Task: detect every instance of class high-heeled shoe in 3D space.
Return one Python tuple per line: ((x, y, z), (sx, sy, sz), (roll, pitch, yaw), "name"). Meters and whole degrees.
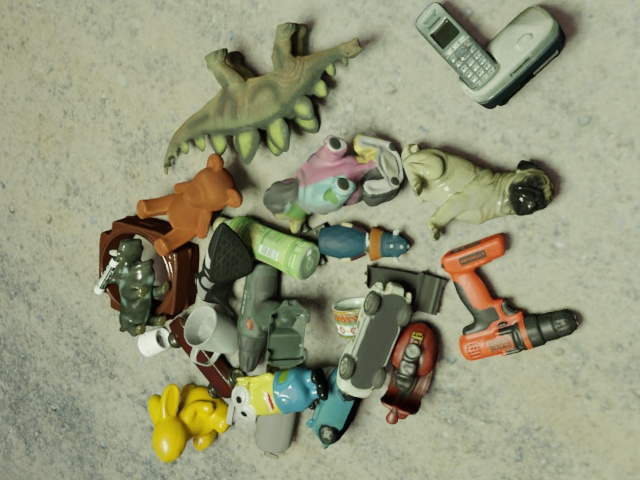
((-0.196, 0.035, 0.999), (0.145, 0.086, 0.248), (44, 142, 36), "high-heeled shoe")

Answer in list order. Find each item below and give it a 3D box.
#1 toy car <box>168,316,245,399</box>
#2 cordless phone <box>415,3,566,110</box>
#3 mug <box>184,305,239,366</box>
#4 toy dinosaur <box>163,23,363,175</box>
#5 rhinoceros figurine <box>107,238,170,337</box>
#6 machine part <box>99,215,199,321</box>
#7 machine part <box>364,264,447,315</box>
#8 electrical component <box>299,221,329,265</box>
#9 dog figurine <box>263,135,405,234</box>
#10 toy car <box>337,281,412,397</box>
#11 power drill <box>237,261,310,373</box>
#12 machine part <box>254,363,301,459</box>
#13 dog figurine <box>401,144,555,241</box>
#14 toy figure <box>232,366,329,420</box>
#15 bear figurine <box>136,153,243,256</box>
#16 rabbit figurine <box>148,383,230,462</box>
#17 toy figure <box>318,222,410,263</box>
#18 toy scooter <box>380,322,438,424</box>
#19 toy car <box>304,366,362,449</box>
((-0.236, 0.241, 1.117), (0.202, 0.053, 0.089), (52, 127, 1), "toy car")
((0.239, -0.294, 0.770), (0.146, 0.088, 0.184), (-44, 78, 26), "cordless phone")
((-0.203, 0.194, 1.050), (0.081, 0.107, 0.109), (2, 68, 36), "mug")
((-0.126, -0.234, 0.933), (0.472, 0.105, 0.198), (-12, 101, 32), "toy dinosaur")
((-0.353, 0.090, 1.034), (0.112, 0.073, 0.190), (13, 109, 32), "rhinoceros figurine")
((-0.357, 0.059, 1.111), (0.201, 0.087, 0.201), (14, 109, 20), "machine part")
((0.141, 0.080, 0.922), (0.139, 0.039, 0.084), (18, 114, 18), "machine part")
((-0.002, -0.003, 0.974), (0.063, 0.021, 0.094), (-29, 88, 26), "electrical component")
((0.013, -0.084, 0.907), (0.219, 0.191, 0.108), (-32, 67, 55), "dog figurine")
((0.089, 0.164, 0.891), (0.073, 0.056, 0.201), (20, 95, -12), "toy car")
((-0.093, 0.161, 0.977), (0.086, 0.207, 0.231), (4, 96, -21), "power drill")
((-0.081, 0.325, 1.054), (0.079, 0.079, 0.243), (18, 110, 19), "machine part")
((0.236, -0.097, 0.817), (0.191, 0.121, 0.172), (-24, 95, 12), "dog figurine")
((-0.071, 0.269, 0.950), (0.180, 0.089, 0.082), (-18, 72, 17), "toy figure")
((-0.233, -0.064, 0.976), (0.196, 0.132, 0.120), (-28, 89, 53), "bear figurine")
((-0.278, 0.371, 1.099), (0.122, 0.173, 0.162), (-33, 92, 30), "rabbit figurine")
((0.075, 0.004, 0.917), (0.155, 0.058, 0.064), (4, 125, 8), "toy figure")
((0.145, 0.234, 0.901), (0.075, 0.135, 0.183), (16, 107, 20), "toy scooter")
((0.019, 0.289, 0.984), (0.103, 0.109, 0.161), (24, 109, 19), "toy car")
